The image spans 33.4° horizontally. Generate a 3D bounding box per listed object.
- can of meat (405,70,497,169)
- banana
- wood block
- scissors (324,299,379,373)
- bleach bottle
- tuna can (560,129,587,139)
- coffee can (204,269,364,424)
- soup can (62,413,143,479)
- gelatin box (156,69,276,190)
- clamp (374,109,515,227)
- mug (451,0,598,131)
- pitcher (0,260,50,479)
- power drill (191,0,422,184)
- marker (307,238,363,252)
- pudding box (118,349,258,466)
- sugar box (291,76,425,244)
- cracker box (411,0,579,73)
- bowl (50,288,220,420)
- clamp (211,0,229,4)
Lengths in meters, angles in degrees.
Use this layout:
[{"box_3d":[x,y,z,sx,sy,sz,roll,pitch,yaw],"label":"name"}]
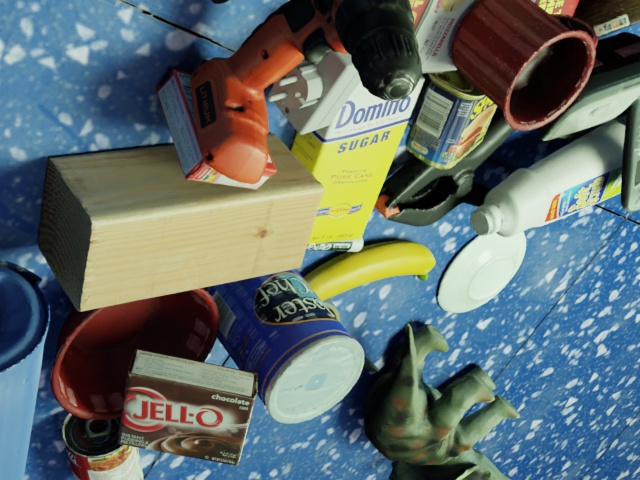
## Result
[{"box_3d":[0.127,-0.123,0.983,0.101,0.057,0.084,-38,154,-48],"label":"can of meat"},{"box_3d":[0.055,0.034,1.112,0.197,0.037,0.070,-7,131,-36],"label":"banana"},{"box_3d":[-0.113,-0.019,0.871,0.205,0.090,0.091,-10,132,-34],"label":"wood block"},{"box_3d":[0.003,0.127,1.180,0.096,0.016,0.201,-35,143,-6],"label":"scissors"},{"box_3d":[0.256,-0.058,1.139,0.250,0.068,0.103,-25,155,-29],"label":"bleach bottle"},{"box_3d":[0.264,-0.151,1.112,0.086,0.034,0.086,-23,140,-22],"label":"tuna can"},{"box_3d":[-0.039,0.086,0.998,0.102,0.140,0.103,-23,139,-22],"label":"coffee can"},{"box_3d":[-0.209,0.210,1.035,0.068,0.069,0.102,-23,140,-22],"label":"soup can"},{"box_3d":[-0.082,-0.085,0.831,0.073,0.089,0.030,7,142,-45],"label":"gelatin box"},{"box_3d":[0.142,-0.074,1.081,0.209,0.036,0.165,-17,136,-34],"label":"clamp"},{"box_3d":[0.171,-0.155,0.869,0.117,0.082,0.093,-28,143,-18],"label":"mug"},{"box_3d":[-0.295,0.141,0.840,0.149,0.145,0.243,-1,132,-19],"label":"pitcher"},{"box_3d":[-0.011,-0.123,0.748,0.057,0.184,0.188,25,128,-36],"label":"power drill"},{"box_3d":[-0.007,0.001,1.041,0.120,0.020,0.020,1,126,-42],"label":"marker"},{"box_3d":[-0.117,0.148,0.941,0.113,0.039,0.090,10,128,-6],"label":"pudding box"},{"box_3d":[0.022,-0.079,0.964,0.093,0.048,0.176,-7,133,-37],"label":"sugar box"},{"box_3d":[0.131,-0.228,0.889,0.213,0.072,0.164,-13,136,-34],"label":"cracker box"},{"box_3d":[-0.172,0.084,0.950,0.161,0.055,0.162,-23,140,-22],"label":"bowl"},{"box_3d":[0.001,-0.235,0.797,0.120,0.039,0.172,5,131,-52],"label":"clamp"}]
